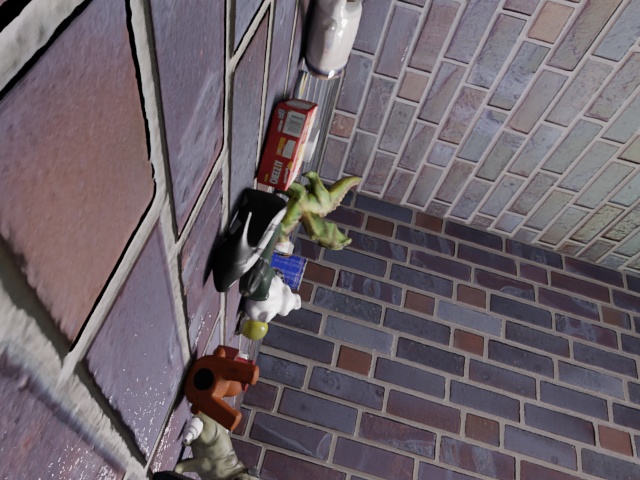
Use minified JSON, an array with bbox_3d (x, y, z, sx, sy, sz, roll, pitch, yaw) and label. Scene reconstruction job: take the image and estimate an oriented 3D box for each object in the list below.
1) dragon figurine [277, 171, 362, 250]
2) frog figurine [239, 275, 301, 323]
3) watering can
[{"bbox_3d":[0.004,-0.073,1.442,0.120,0.412,0.246,-51,-123,50],"label":"dragon figurine"},{"bbox_3d":[-0.133,0.168,1.434,0.120,0.159,0.140,105,1,-57],"label":"frog figurine"},{"bbox_3d":[0.022,-0.440,1.090,0.356,0.104,0.219,-75,-178,-46],"label":"watering can"}]
